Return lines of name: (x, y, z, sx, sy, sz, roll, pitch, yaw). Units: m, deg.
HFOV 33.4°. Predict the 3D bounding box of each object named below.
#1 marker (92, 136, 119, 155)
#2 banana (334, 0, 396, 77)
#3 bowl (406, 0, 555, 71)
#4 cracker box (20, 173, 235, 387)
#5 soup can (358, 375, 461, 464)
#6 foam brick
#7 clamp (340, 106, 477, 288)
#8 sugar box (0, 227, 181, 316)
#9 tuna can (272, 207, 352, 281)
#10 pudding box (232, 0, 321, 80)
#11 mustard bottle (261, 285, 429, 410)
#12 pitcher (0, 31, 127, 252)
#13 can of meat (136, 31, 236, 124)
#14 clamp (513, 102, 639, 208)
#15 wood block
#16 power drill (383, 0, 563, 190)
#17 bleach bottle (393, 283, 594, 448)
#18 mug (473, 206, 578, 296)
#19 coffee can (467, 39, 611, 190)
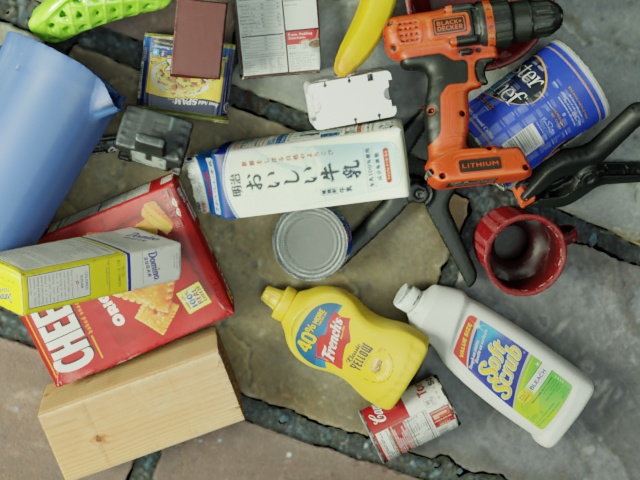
marker: (-0.213, -0.106, 1.158, 0.121, 0.020, 0.020, -7, 104, -5)
banana: (0.053, -0.268, 1.117, 0.069, 0.037, 0.198, 0, 102, -28)
bowl: (0.166, -0.263, 1.144, 0.162, 0.055, 0.162, -1, 104, -6)
cracker box: (-0.221, 0.043, 1.165, 0.213, 0.072, 0.164, -23, 104, 0)
soup can: (0.104, 0.208, 1.244, 0.102, 0.068, 0.068, -26, 105, 0)
foam brick: (-0.122, -0.201, 1.073, 0.051, 0.053, 0.078, 5, 97, -8)
clamp: (0.100, -0.050, 1.198, 0.164, 0.036, 0.210, 1, 102, -3)
sugar box: (-0.230, 0.028, 1.032, 0.175, 0.093, 0.048, -9, 107, -41)
tuna can: (-0.008, 0.001, 1.186, 0.086, 0.033, 0.086, 1, 96, 13)
pudding box: (-0.046, -0.231, 1.137, 0.090, 0.039, 0.113, -6, 102, -4)
mustard bottle: (0.020, 0.106, 1.203, 0.191, 0.058, 0.096, 30, 110, 1)
pitcher: (-0.315, -0.080, 1.076, 0.145, 0.149, 0.243, 29, 86, -19)
can of meat: (-0.142, -0.173, 1.131, 0.102, 0.057, 0.084, 7, 100, -9)
clamp: (0.299, -0.088, 1.191, 0.171, 0.039, 0.120, -20, 132, -2)
wood block: (-0.197, 0.181, 1.192, 0.206, 0.090, 0.091, -19, 106, -2)
power drill: (0.165, -0.151, 1.086, 0.184, 0.057, 0.187, -8, 83, 4)
bleach bottle: (0.190, 0.135, 1.240, 0.250, 0.068, 0.102, 33, 99, -10)
mug: (0.232, 0.004, 1.202, 0.117, 0.081, 0.093, -19, 105, -2)
coffee can: (0.226, -0.135, 1.157, 0.140, 0.103, 0.103, -36, 105, 3)
